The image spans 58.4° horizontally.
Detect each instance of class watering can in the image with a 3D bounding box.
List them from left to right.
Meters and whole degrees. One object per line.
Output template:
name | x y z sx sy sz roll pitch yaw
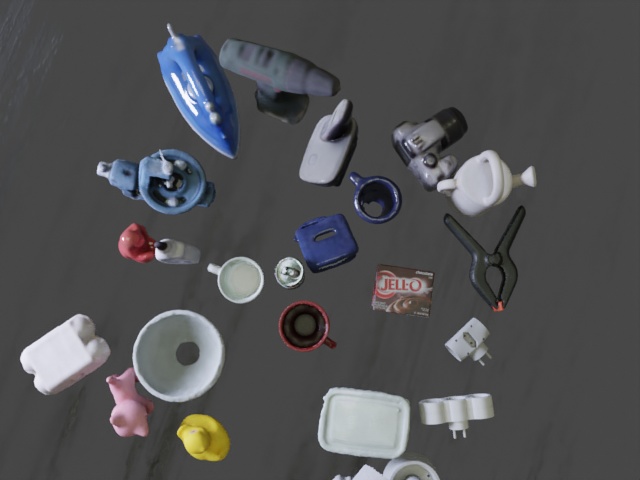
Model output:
watering can | 0.311 -0.110 1.065 0.173 0.194 0.101 -27 84 -4

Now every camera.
camera | 0.230 -0.191 1.121 0.137 0.101 0.143 -34 84 -5

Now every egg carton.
egg carton | -0.474 0.216 1.072 0.150 0.069 0.107 -35 85 -5

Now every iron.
iron | -0.226 -0.287 1.104 0.118 0.141 0.258 -27 84 -4

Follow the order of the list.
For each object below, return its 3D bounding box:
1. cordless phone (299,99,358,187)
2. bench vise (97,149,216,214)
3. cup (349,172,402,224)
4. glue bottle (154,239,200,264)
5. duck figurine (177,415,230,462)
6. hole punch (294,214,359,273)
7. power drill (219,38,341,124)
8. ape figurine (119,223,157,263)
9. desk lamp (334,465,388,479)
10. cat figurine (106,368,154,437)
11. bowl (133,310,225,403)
cordless phone | 0.019 -0.182 1.074 0.094 0.185 0.148 18 83 2
bench vise | -0.308 -0.105 1.040 0.207 0.219 0.121 -7 83 -2
cup | 0.097 -0.079 1.107 0.117 0.095 0.092 45 84 5
glue bottle | -0.272 0.019 1.049 0.078 0.173 0.037 2 83 0
duck figurine | -0.216 0.369 1.049 0.104 0.086 0.077 34 83 3
hole punch | 0.010 0.004 1.097 0.108 0.091 0.101 -21 83 -3
power drill | -0.070 -0.294 1.074 0.229 0.208 0.076 22 83 2
ape figurine | -0.351 0.005 1.090 0.076 0.092 0.078 -6 83 -1
desk lamp | 0.061 0.480 0.976 0.118 0.213 0.203 43 84 5
cat figurine | -0.352 0.301 1.039 0.067 0.117 0.128 -26 84 -4
bowl | -0.257 0.215 1.074 0.167 0.074 0.167 0 83 -1
